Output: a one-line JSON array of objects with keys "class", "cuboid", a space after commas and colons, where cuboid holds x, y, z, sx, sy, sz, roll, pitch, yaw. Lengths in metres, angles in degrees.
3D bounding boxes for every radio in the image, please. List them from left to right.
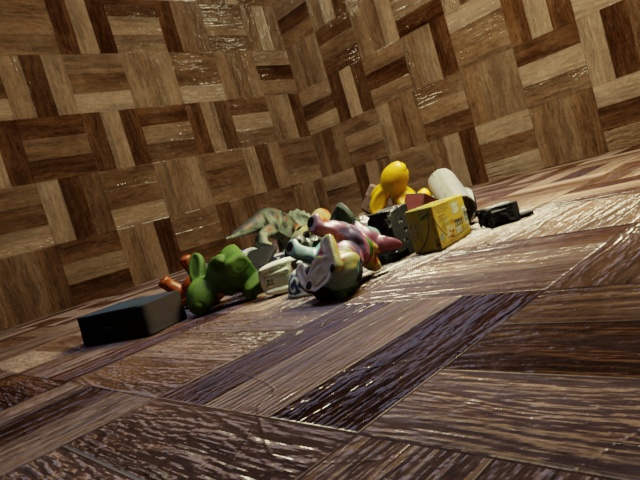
[{"class": "radio", "cuboid": [-0.422, 0.175, 1.212, 0.230, 0.073, 0.131, -12, 5, 30]}]

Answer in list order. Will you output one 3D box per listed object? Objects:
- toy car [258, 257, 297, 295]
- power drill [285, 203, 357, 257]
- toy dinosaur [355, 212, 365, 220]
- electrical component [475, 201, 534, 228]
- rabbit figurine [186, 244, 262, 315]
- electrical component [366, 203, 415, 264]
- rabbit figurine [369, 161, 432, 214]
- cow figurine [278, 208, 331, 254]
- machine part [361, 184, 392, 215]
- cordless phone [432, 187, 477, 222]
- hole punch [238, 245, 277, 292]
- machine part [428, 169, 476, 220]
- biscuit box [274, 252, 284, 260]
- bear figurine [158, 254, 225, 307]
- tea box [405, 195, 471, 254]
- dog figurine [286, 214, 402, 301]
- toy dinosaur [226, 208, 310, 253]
[{"class": "toy car", "cuboid": [-0.034, 0.063, 1.170, 0.202, 0.073, 0.056, -17, 0, -10]}, {"class": "power drill", "cuboid": [-0.003, -0.004, 1.366, 0.207, 0.086, 0.232, -44, -9, -23]}, {"class": "toy dinosaur", "cuboid": [0.081, -0.019, 1.656, 0.199, 0.105, 0.471, -10, 14, 25]}, {"class": "electrical component", "cuboid": [0.434, -0.064, 1.249, 0.119, 0.047, 0.075, -18, 5, -4]}, {"class": "rabbit figurine", "cuboid": [-0.238, 0.086, 1.206, 0.170, 0.121, 0.159, -40, 49, -11]}, {"class": "electrical component", "cuboid": [0.167, -0.019, 1.199, 0.058, 0.114, 0.134, -11, 8, 36]}, {"class": "rabbit figurine", "cuboid": [0.204, -0.117, 1.380, 0.162, 0.173, 0.122, -19, 26, 19]}, {"class": "cow figurine", "cuboid": [-0.036, -0.005, 1.520, 0.195, 0.085, 0.127, -57, 20, -5]}, {"class": "machine part", "cuboid": [0.228, -0.095, 1.592, 0.201, 0.087, 0.201, 20, 8, 4]}, {"class": "cordless phone", "cuboid": [0.328, -0.054, 1.400, 0.147, 0.088, 0.184, -13, 24, 33]}, {"class": "hole punch", "cuboid": [-0.142, 0.087, 1.324, 0.142, 0.092, 0.116, -9, 38, 40]}, {"class": "machine part", "cuboid": [0.328, -0.112, 1.350, 0.079, 0.079, 0.243, -16, 30, 3]}, {"class": "biscuit box", "cuboid": [-0.148, 0.076, 1.531, 0.059, 0.062, 0.203, -19, 4, -28]}, {"class": "bear figurine", "cuboid": [-0.310, 0.108, 1.343, 0.120, 0.132, 0.196, -50, 13, -21]}, {"class": "tea box", "cuboid": [0.264, -0.037, 1.189, 0.068, 0.098, 0.169, -14, 2, 39]}, {"class": "dog figurine", "cuboid": [0.063, 0.034, 0.992, 0.219, 0.192, 0.108, 10, -52, -36]}, {"class": "toy dinosaur", "cuboid": [-0.138, -0.034, 1.694, 0.131, 0.192, 0.404, -27, -31, 28]}]
